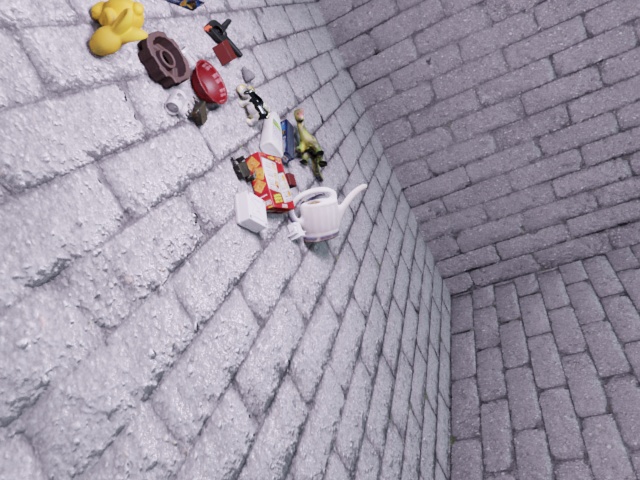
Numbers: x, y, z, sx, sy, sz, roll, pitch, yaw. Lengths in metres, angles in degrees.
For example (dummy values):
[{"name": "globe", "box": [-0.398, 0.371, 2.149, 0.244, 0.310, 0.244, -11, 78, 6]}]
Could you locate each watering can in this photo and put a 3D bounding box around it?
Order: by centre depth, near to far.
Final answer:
[{"name": "watering can", "box": [0.040, -0.109, 2.079, 0.105, 0.349, 0.221, -145, -133, -64]}]

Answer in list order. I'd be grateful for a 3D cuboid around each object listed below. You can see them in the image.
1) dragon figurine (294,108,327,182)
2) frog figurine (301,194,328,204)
[{"name": "dragon figurine", "box": [-0.052, -0.449, 2.336, 0.403, 0.122, 0.247, 69, 9, -66]}, {"name": "frog figurine", "box": [0.007, -0.110, 2.187, 0.160, 0.122, 0.136, 61, 2, 8]}]
